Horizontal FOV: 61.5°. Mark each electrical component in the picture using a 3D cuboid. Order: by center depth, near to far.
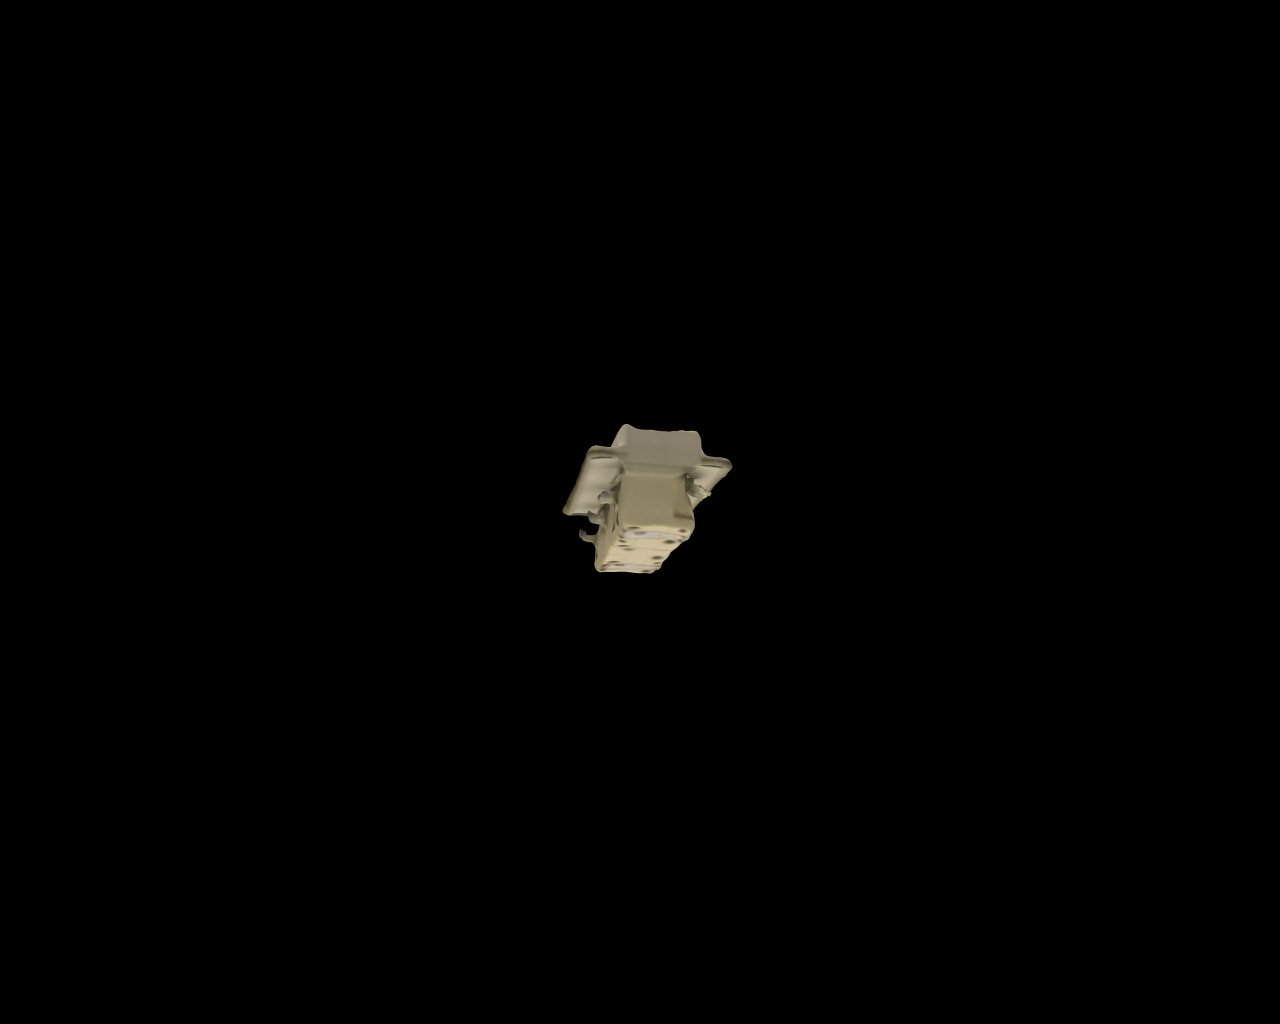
[{"bbox_3d":[0.001,-0.003,0.650,0.079,0.063,0.121,3,-16,-11],"label":"electrical component"}]
